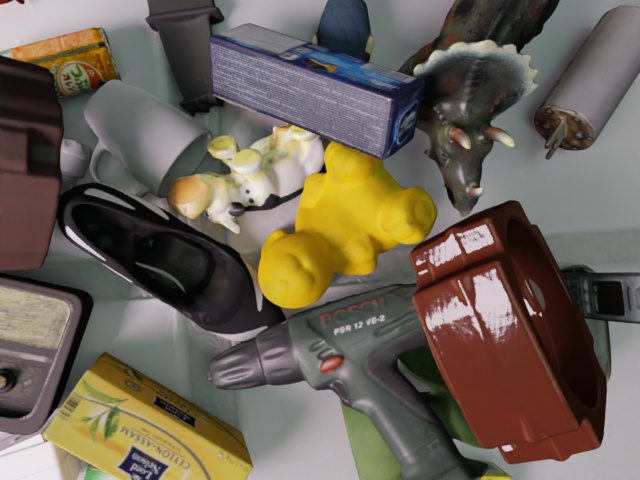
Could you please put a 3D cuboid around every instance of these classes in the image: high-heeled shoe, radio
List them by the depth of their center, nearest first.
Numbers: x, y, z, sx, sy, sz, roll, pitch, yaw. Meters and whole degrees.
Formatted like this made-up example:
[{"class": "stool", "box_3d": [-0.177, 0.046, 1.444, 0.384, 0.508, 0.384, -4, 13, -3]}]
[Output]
[{"class": "radio", "box_3d": [-0.336, 0.085, 0.472, 0.230, 0.073, 0.131, 14, 83, -12]}, {"class": "high-heeled shoe", "box_3d": [-0.118, 0.031, 0.492, 0.249, 0.145, 0.086, 32, 81, -8]}]

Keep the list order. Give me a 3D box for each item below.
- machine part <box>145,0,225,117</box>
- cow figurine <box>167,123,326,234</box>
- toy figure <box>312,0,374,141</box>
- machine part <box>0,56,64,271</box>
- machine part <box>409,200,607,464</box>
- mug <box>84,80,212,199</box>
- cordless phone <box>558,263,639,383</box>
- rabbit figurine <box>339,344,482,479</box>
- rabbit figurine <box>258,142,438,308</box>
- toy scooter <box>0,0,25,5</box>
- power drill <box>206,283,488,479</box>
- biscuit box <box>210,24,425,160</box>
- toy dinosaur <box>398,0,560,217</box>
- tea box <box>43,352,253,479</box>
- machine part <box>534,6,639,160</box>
[{"class": "machine part", "box_3d": [-0.133, -0.200, 0.557, 0.084, 0.039, 0.138, -11, 88, -19]}, {"class": "cow figurine", "box_3d": [-0.068, -0.060, 0.545, 0.167, 0.098, 0.068, -33, 51, -14]}, {"class": "toy figure", "box_3d": [0.023, -0.182, 0.583, 0.057, 0.064, 0.154, 5, 91, -52]}, {"class": "machine part", "box_3d": [-0.258, -0.060, 0.448, 0.056, 0.179, 0.179, 3, 86, -36]}, {"class": "machine part", "box_3d": [0.170, 0.073, 0.480, 0.087, 0.201, 0.201, -29, 85, 30]}, {"class": "mug", "box_3d": [-0.179, -0.095, 0.523, 0.107, 0.081, 0.109, 40, 84, 2]}, {"class": "cordless phone", "box_3d": [0.288, 0.096, 0.568, 0.089, 0.184, 0.146, -4, 88, -18]}, {"class": "rabbit figurine", "box_3d": [0.113, 0.180, 0.557, 0.170, 0.121, 0.159, -15, 68, 1]}, {"class": "rabbit figurine", "box_3d": [-0.001, -0.002, 0.517, 0.122, 0.162, 0.173, 48, 55, -8]}, {"class": "toy scooter", "box_3d": [-0.259, -0.284, 0.512, 0.184, 0.075, 0.135, 3, 86, -10]}, {"class": "power drill", "box_3d": [0.031, 0.150, 0.483, 0.232, 0.085, 0.207, -25, 54, -5]}, {"class": "biscuit box", "box_3d": [-0.008, -0.141, 0.497, 0.203, 0.062, 0.059, 27, 45, 23]}, {"class": "toy dinosaur", "box_3d": [0.185, -0.229, 0.557, 0.131, 0.192, 0.404, 31, 82, -12]}, {"class": "tea box", "box_3d": [-0.153, 0.181, 0.500, 0.169, 0.098, 0.068, 36, 80, -11]}, {"class": "machine part", "box_3d": [0.336, -0.195, 0.651, 0.079, 0.079, 0.243, 38, 78, -9]}]
